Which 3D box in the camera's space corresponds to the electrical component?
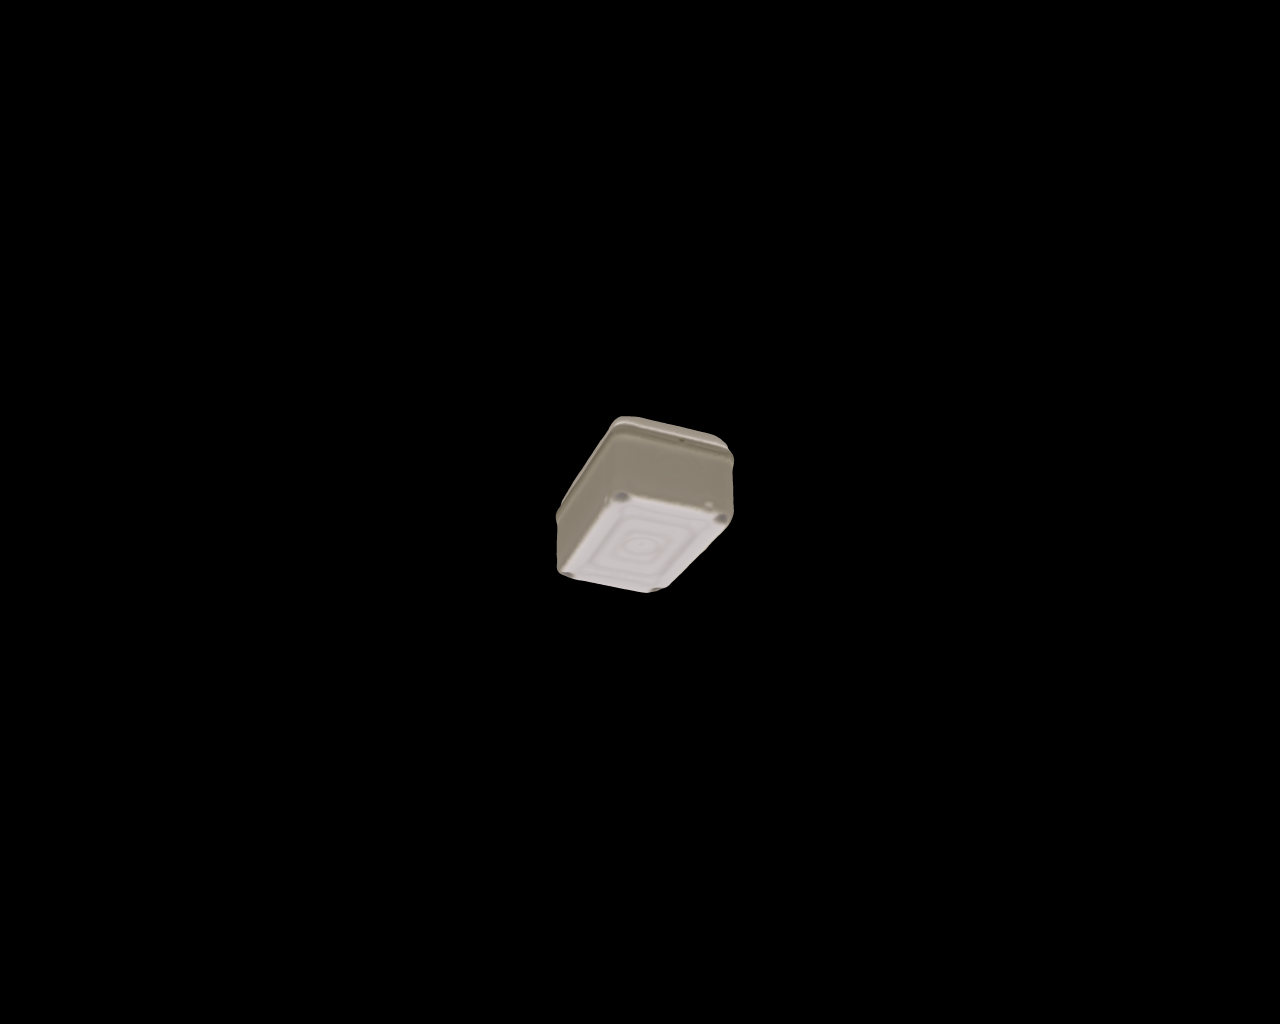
[{"bbox_3d":[0.001,-0.003,0.650,0.078,0.057,0.113,12,-33,-19],"label":"electrical component"}]
